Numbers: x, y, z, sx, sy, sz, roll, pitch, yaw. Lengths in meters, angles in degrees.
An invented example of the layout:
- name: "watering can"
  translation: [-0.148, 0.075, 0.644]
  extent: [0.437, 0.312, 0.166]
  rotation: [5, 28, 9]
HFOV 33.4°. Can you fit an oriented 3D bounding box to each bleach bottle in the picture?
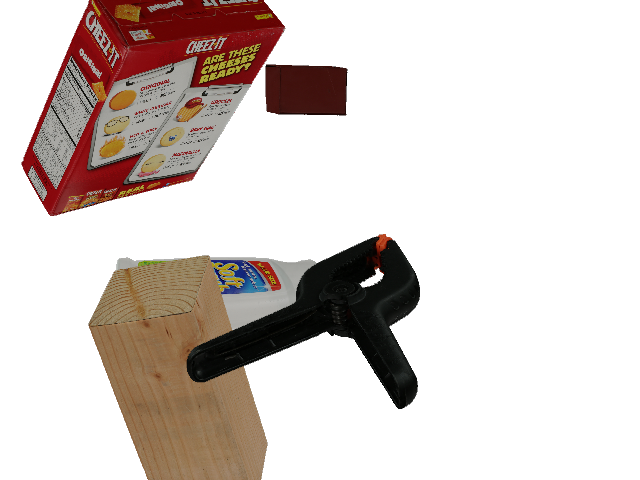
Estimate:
- name: "bleach bottle"
  translation: [-0.096, 0.055, 1.180]
  extent: [0.250, 0.068, 0.102]
  rotation: [-6, 36, -5]

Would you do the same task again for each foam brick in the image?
- name: "foam brick"
  translation: [-0.016, -0.161, 1.146]
  extent: [0.078, 0.051, 0.053]
  rotation: [-1, 12, -19]

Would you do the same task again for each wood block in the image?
- name: "wood block"
  translation: [-0.117, 0.129, 0.922]
  extent: [0.090, 0.206, 0.090]
  rotation: [-9, 28, 11]

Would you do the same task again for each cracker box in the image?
- name: "cracker box"
  translation: [-0.151, -0.125, 0.927]
  extent: [0.163, 0.072, 0.214]
  rotation: [-18, -25, -42]

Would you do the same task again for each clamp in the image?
- name: "clamp"
  translation: [0.006, 0.053, 0.782]
  extent: [0.165, 0.036, 0.209]
  rotation: [2, 27, 16]
